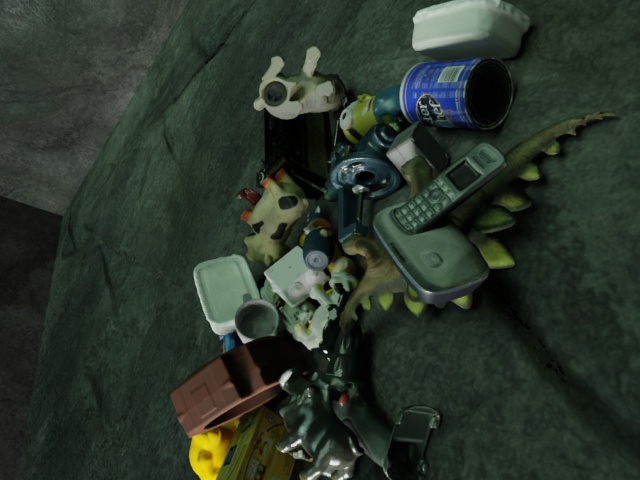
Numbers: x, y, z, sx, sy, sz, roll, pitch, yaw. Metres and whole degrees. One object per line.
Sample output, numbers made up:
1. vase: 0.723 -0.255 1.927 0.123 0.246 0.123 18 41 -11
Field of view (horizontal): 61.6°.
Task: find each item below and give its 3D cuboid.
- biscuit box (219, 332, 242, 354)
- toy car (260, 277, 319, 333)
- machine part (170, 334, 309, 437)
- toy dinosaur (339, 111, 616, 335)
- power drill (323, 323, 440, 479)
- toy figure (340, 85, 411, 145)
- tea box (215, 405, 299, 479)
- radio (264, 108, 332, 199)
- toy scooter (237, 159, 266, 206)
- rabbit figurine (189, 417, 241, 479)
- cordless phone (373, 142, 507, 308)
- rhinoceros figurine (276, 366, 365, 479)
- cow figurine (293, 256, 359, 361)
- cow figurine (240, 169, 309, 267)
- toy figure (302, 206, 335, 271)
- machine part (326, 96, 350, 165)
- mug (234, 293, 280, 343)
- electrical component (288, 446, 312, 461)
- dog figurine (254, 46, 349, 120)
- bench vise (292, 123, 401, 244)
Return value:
1. biscuit box: -0.172 0.214 1.134 0.059 0.062 0.203 -42 43 32
2. toy car: -0.064 0.114 1.047 0.073 0.056 0.202 -62 35 10
3. machine part: -0.138 0.246 0.927 0.201 0.201 0.087 -38 69 24
4. toy dinosaur: 0.182 -0.021 0.755 0.471 0.105 0.199 -51 45 17
5. power drill: 0.069 0.243 0.776 0.207 0.086 0.232 7 79 51
6. toy figure: 0.114 -0.223 0.969 0.180 0.089 0.082 -9 27 41
7. tea box: -0.103 0.371 0.873 0.068 0.098 0.170 -35 20 36
8. radio: -0.047 -0.209 1.135 0.073 0.131 0.230 -38 44 39
9. toy scooter: -0.109 -0.111 1.163 0.075 0.135 0.184 -4 68 54
10. rabbit figurine: -0.160 0.418 0.967 0.173 0.121 0.162 17 86 37
11. cordless phone: 0.169 -0.020 0.647 0.184 0.088 0.147 -42 51 13
12. rhinoceros figurine: -0.011 0.255 0.763 0.190 0.073 0.112 40 111 56
13. cow figurine: 0.029 0.115 0.907 0.098 0.068 0.167 32 102 42
14. cow figurine: -0.088 -0.028 1.058 0.127 0.085 0.195 43 123 9
15. toy figure: -0.004 -0.002 0.957 0.064 0.057 0.154 -30 25 18
16. machine part: 0.044 -0.211 1.073 0.039 0.084 0.138 12 92 12
17. mug: -0.124 0.161 1.018 0.110 0.081 0.107 56 159 27
18. electrical component: -0.016 0.314 0.882 0.078 0.045 0.102 -28 51 45
19. dog figurine: -0.033 -0.286 1.089 0.172 0.190 0.121 -10 85 10
20. bench vise: 0.057 -0.084 0.941 0.224 0.129 0.240 -30 45 45
